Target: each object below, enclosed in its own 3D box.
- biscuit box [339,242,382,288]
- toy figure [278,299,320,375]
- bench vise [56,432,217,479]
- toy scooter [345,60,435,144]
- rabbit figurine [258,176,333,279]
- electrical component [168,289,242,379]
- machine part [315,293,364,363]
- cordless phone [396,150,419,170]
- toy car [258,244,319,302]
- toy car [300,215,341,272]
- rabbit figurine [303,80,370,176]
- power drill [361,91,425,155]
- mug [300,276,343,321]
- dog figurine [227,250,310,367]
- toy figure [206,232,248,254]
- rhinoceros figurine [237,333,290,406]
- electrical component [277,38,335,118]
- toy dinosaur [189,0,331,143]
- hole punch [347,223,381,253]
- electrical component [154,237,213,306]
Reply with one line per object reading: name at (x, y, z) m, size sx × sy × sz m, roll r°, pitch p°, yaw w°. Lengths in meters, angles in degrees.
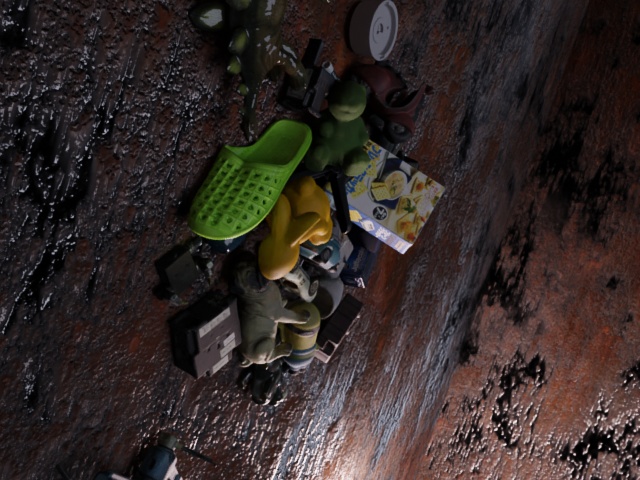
biscuit box at (0.106, 0.015, 1.284) m, size 0.062 × 0.059 × 0.203 m, roll 70°, pitch 36°, yaw -52°
toy figure at (-0.042, 0.211, 1.168) m, size 0.082 × 0.089 × 0.180 m, roll -33°, pitch 133°, yaw -54°
bench vise at (-0.296, 0.393, 0.826) m, size 0.223 × 0.129 × 0.240 m, roll -53°, pitch 155°, yaw -23°
toy scooter at (0.145, -0.288, 1.058) m, size 0.135 × 0.184 × 0.075 m, roll -39°, pitch 174°, yaw -5°
rabbit figurine at (-0.045, -0.014, 0.913) m, size 0.173 × 0.122 × 0.162 m, roll -62°, pitch -179°, yaw -27°
electrical component at (-0.193, 0.166, 0.916) m, size 0.115 × 0.058 × 0.134 m, roll -34°, pitch 136°, yaw -43°
machine part at (0.041, 0.212, 1.283) m, size 0.179 × 0.056 × 0.179 m, roll -54°, pitch 171°, yaw -13°
cordless phone at (0.152, -0.123, 1.312) m, size 0.184 × 0.089 × 0.146 m, roll -35°, pitch 139°, yaw -29°
toy car at (-0.060, 0.062, 1.053) m, size 0.056 × 0.074 × 0.201 m, roll -56°, pitch 149°, yaw -14°
toy car at (-0.002, -0.003, 1.072) m, size 0.103 × 0.109 × 0.161 m, roll -64°, pitch 152°, yaw -4°
rabbit figurine at (0.048, -0.221, 0.971) m, size 0.170 × 0.121 × 0.159 m, roll 109°, pitch -8°, yaw -56°
power drill at (0.158, -0.289, 1.203) m, size 0.232 × 0.086 × 0.207 m, roll -61°, pitch 158°, yaw -9°
mug at (0.013, 0.133, 1.222) m, size 0.107 × 0.081 × 0.109 m, roll -36°, pitch 133°, yaw -60°
dog figurine at (-0.131, 0.129, 0.976) m, size 0.190 × 0.121 × 0.172 m, roll 48°, pitch 62°, yaw -43°
toy figure at (-0.127, -0.047, 0.887) m, size 0.057 × 0.064 × 0.154 m, roll 44°, pitch 58°, yaw -19°
rhinoceros figurine at (-0.113, 0.272, 1.115) m, size 0.112 × 0.073 × 0.190 m, roll -48°, pitch 145°, yaw -52°
electrical component at (-0.019, -0.274, 0.908) m, size 0.047 × 0.075 × 0.119 m, roll 16°, pitch 92°, yaw -61°
toy dinosaur at (-0.070, -0.369, 0.730) m, size 0.198 × 0.105 × 0.470 m, roll -3°, pitch 107°, yaw -55°
hole punch at (0.103, -0.046, 1.212) m, size 0.092 × 0.142 × 0.115 m, roll -50°, pitch 158°, yaw -23°
electrical component at (-0.208, 0.052, 0.826) m, size 0.102 × 0.045 × 0.078 m, roll -42°, pitch 143°, yaw -40°
